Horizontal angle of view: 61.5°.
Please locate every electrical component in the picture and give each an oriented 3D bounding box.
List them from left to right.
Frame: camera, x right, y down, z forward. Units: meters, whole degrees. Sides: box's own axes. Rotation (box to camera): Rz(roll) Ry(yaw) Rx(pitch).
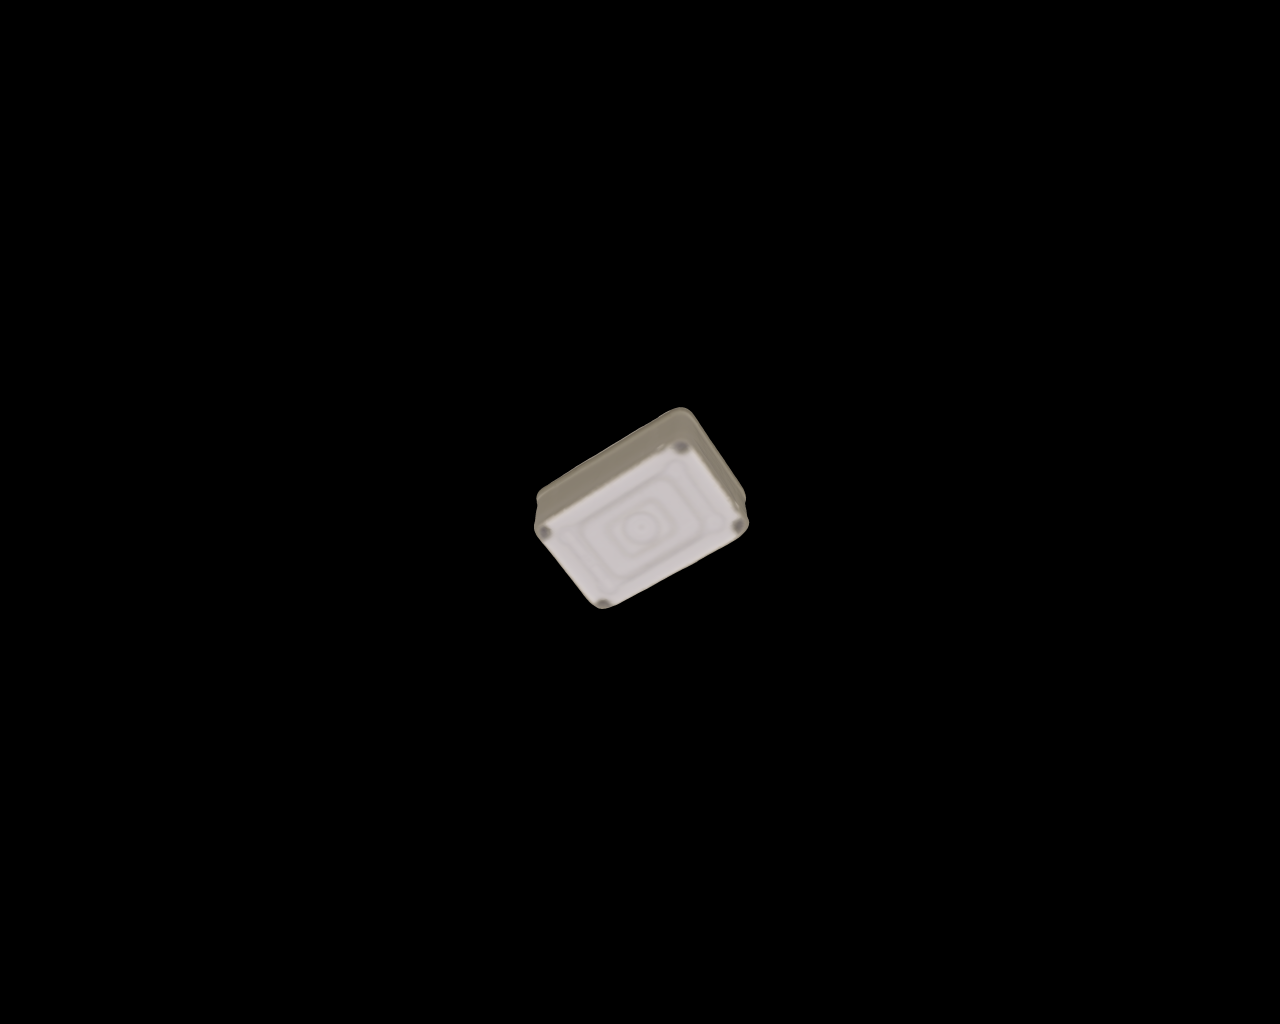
[{"bbox_3d":[0.001,-0.003,0.650,0.113,0.078,0.057,-30,23,14],"label":"electrical component"}]
